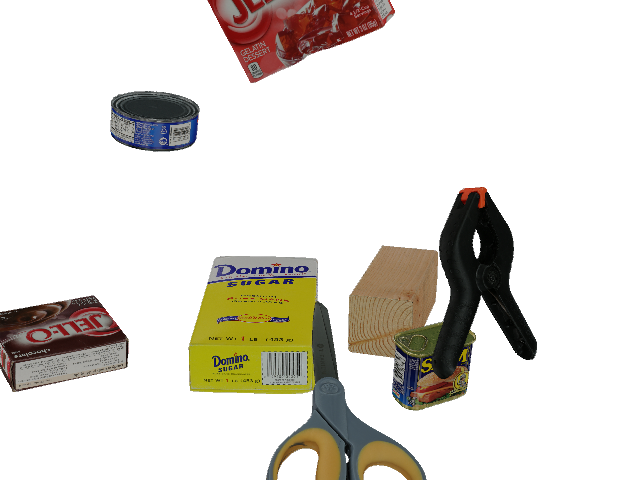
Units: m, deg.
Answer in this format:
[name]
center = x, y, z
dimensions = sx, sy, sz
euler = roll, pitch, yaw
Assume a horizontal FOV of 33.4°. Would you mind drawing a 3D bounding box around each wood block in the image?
[wood block]
center = 0.109, 0.086, 1.555
dimensions = 0.091, 0.090, 0.205
euler = 6, 21, 14

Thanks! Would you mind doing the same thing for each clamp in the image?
[clamp]
center = 0.136, 0.041, 0.958
dimensions = 0.120, 0.171, 0.039
euler = -18, 7, -40

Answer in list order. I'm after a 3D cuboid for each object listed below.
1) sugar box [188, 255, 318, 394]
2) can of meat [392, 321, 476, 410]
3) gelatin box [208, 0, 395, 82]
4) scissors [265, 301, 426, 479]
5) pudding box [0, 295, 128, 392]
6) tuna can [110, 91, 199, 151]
[sugar box]
center = -0.049, 0.062, 0.854
dimensions = 0.093, 0.048, 0.176
euler = 1, 23, 0
[can of meat]
center = 0.139, 0.156, 1.328
dimensions = 0.101, 0.084, 0.058
euler = -11, 29, -27
[gelatin box]
center = -0.016, -0.135, 0.573
dimensions = 0.089, 0.073, 0.030
euler = -18, 21, 28
[scissors]
center = 0.022, 0.100, 0.629
dimensions = 0.096, 0.016, 0.201
euler = 12, 32, 7
[pudding box]
center = -0.249, 0.095, 1.005
dimensions = 0.113, 0.039, 0.090
euler = -12, 30, -29
[tuna can]
center = -0.162, -0.117, 1.042
dimensions = 0.086, 0.034, 0.086
euler = 6, 25, -3
